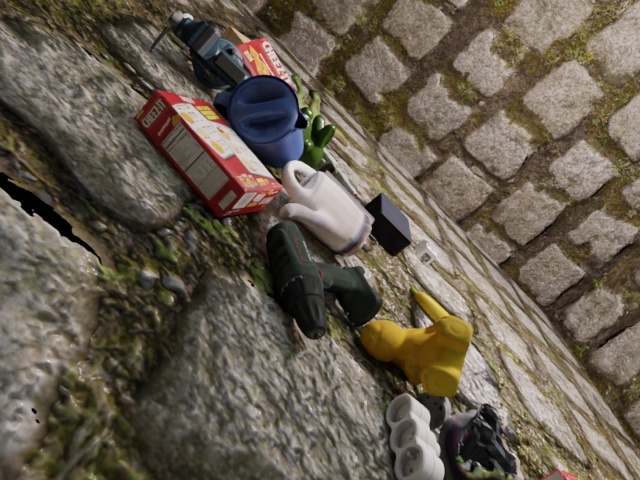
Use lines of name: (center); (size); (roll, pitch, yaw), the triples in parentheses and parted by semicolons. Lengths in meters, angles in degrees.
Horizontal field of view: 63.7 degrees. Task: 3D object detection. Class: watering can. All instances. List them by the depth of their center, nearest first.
watering can: (0.003, -0.051, 1.017); (0.223, 0.103, 0.354); (43, 18, -15)

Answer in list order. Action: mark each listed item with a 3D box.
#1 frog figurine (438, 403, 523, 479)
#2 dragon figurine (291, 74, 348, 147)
frog figurine: (0.235, 0.341, 0.777); (0.140, 0.123, 0.155); (52, -20, 37)
dragon figurine: (-0.046, -0.372, 1.644); (0.406, 0.120, 0.249); (36, 37, -26)
